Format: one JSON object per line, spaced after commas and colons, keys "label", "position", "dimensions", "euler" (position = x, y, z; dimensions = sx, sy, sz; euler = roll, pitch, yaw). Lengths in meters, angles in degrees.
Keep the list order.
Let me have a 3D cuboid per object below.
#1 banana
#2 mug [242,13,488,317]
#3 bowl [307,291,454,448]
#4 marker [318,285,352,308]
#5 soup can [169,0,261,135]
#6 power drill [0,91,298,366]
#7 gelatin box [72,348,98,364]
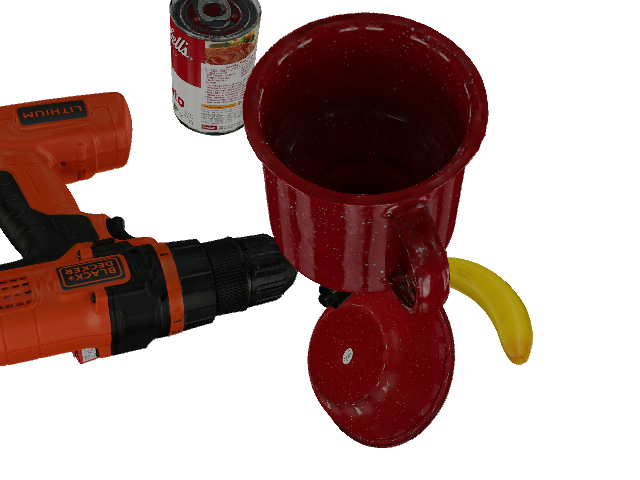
{"label": "banana", "position": [0.170, 0.064, 1.118], "dimensions": [0.069, 0.037, 0.198], "euler": [-36, 39, -13]}
{"label": "mug", "position": [0.022, -0.021, 0.429], "dimensions": [0.093, 0.117, 0.081], "euler": [-21, -30, -11]}
{"label": "bowl", "position": [0.040, 0.105, 0.965], "dimensions": [0.162, 0.162, 0.055], "euler": [0, -10, 43]}
{"label": "marker", "position": [0.044, 0.007, 0.728], "dimensions": [0.121, 0.020, 0.020], "euler": [-39, 18, -25]}
{"label": "soup can", "position": [-0.082, -0.140, 0.826], "dimensions": [0.068, 0.068, 0.102], "euler": [0, -39, -6]}
{"label": "power drill", "position": [-0.125, -0.014, 0.630], "dimensions": [0.184, 0.057, 0.188], "euler": [-10, 43, -21]}
{"label": "gelatin box", "position": [-0.165, 0.051, 0.844], "dimensions": [0.089, 0.030, 0.073], "euler": [-19, 45, -24]}
